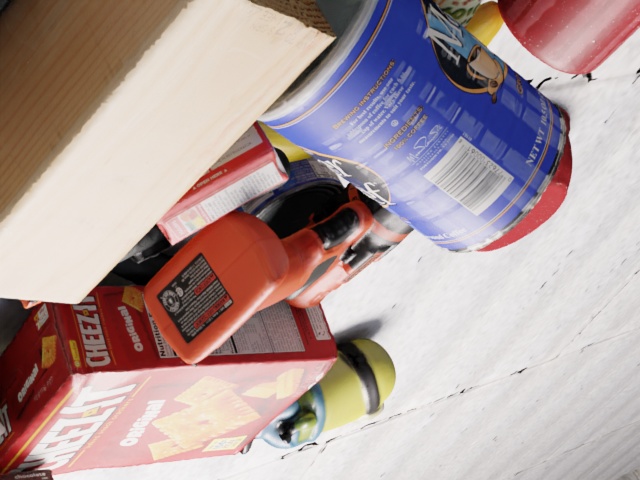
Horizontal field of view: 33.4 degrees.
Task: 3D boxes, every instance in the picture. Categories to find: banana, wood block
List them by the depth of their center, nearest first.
[{"bbox_3d":[-0.105,-0.068,0.513,0.206,0.091,0.090,-42,151,26],"label":"wood block"},{"bbox_3d":[0.028,-0.091,0.669,0.197,0.037,0.070,-25,165,-13],"label":"banana"}]

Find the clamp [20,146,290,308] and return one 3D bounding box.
[{"bbox_3d":[-0.103,-0.009,0.645,0.171,0.039,0.120,-23,177,-9],"label":"clamp"}]

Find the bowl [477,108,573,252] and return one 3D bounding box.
[{"bbox_3d":[0.152,-0.039,0.888,0.162,0.055,0.162,-24,154,-12],"label":"bowl"}]

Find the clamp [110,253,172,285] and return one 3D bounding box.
[{"bbox_3d":[-0.113,0.044,0.779,0.209,0.036,0.165,-1,145,-40],"label":"clamp"}]

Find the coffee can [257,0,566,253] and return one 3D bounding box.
[{"bbox_3d":[0.044,-0.071,0.560,0.140,0.103,0.103,33,119,-26],"label":"coffee can"}]

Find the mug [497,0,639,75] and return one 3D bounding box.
[{"bbox_3d":[0.166,-0.160,0.649,0.082,0.093,0.117,-48,179,44],"label":"mug"}]

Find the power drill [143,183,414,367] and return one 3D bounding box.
[{"bbox_3d":[-0.004,0.001,0.658,0.185,0.057,0.187,-44,165,35],"label":"power drill"}]

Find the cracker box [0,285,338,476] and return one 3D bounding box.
[{"bbox_3d":[-0.117,0.103,0.760,0.213,0.072,0.164,1,145,-39],"label":"cracker box"}]

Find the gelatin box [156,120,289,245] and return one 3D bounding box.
[{"bbox_3d":[-0.068,-0.050,0.586,0.073,0.089,0.030,-30,141,-1],"label":"gelatin box"}]

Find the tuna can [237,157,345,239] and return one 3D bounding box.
[{"bbox_3d":[-0.024,-0.025,0.748,0.086,0.034,0.086,-24,155,-12],"label":"tuna can"}]

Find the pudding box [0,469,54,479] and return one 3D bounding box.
[{"bbox_3d":[-0.231,0.209,0.719,0.089,0.039,0.114,2,121,-36],"label":"pudding box"}]
